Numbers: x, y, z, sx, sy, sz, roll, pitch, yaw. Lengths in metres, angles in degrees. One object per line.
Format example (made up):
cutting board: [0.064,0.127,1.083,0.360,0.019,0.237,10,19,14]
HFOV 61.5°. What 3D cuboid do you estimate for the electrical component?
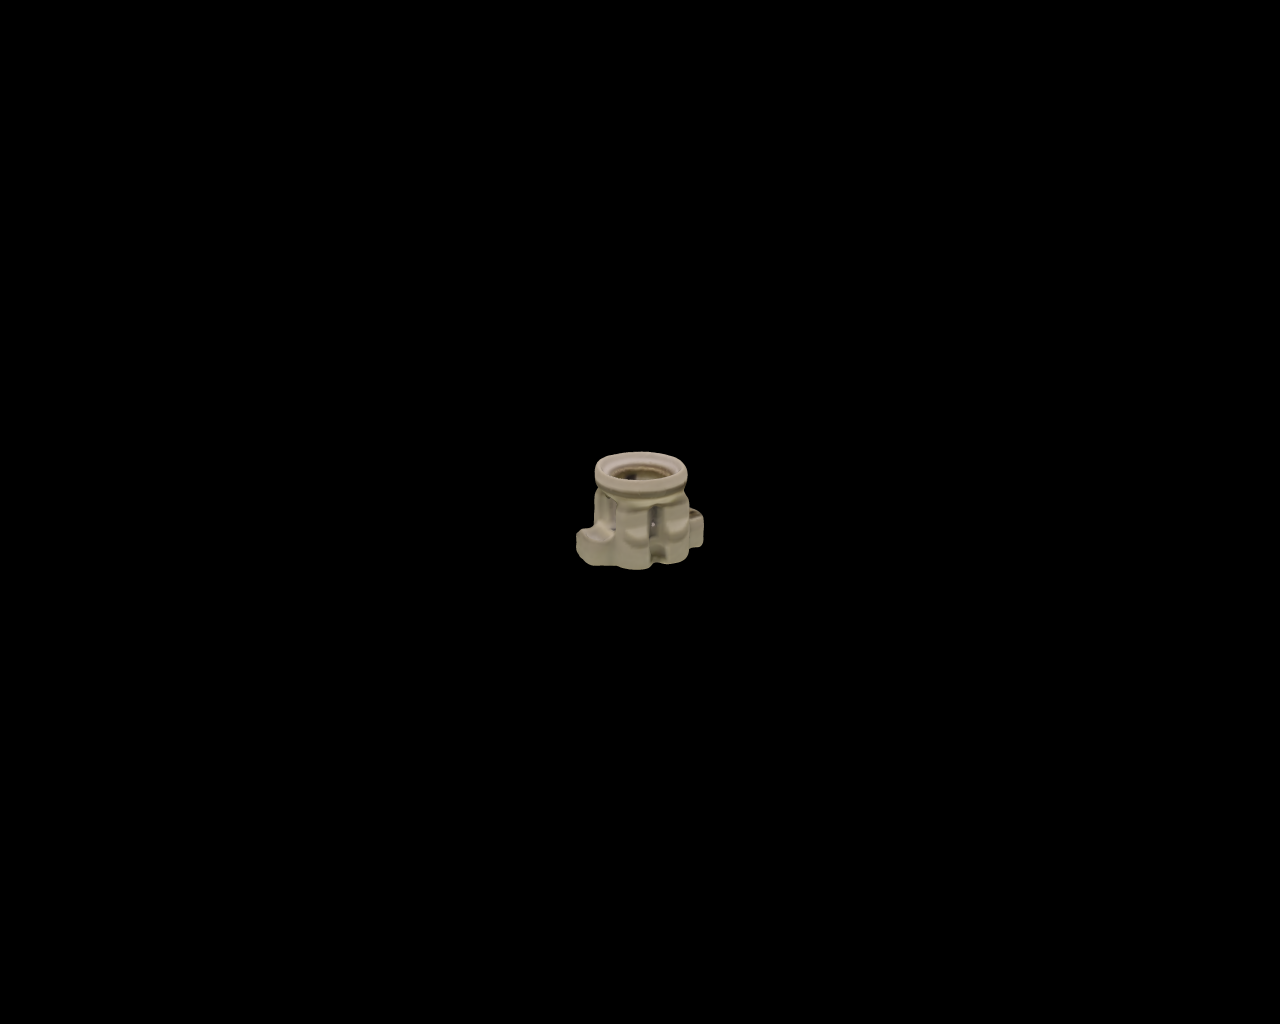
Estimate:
electrical component: [0.001,-0.003,0.650,0.078,0.056,0.058,-10,24,-22]
